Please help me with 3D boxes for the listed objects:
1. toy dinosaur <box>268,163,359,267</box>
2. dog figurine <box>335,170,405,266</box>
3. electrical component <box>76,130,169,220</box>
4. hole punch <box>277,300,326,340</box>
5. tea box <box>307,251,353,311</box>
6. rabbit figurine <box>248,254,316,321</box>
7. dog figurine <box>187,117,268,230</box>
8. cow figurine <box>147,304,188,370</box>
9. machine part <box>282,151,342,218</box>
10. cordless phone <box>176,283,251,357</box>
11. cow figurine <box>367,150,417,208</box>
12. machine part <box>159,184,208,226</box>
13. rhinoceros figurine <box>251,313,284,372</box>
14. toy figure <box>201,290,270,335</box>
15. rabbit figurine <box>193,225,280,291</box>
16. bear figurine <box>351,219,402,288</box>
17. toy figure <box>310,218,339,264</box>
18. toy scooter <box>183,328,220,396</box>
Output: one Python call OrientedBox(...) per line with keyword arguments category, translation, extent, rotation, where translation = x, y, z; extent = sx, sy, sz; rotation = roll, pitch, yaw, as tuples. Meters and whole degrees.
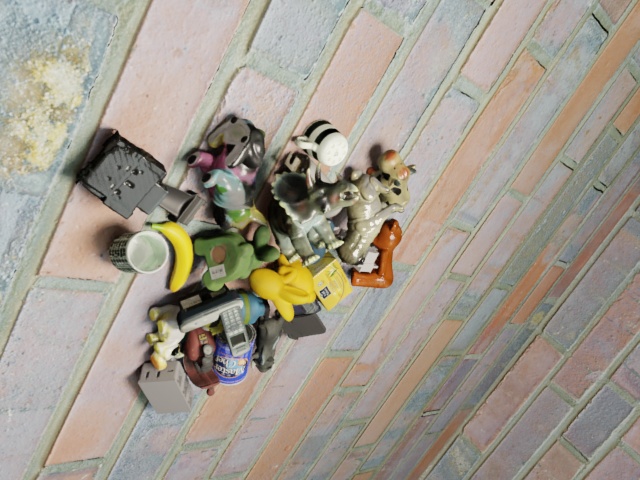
OrientedBox(category="toy dinosaur", translation=(-0.054, -0.050, 1.153), extent=(0.131, 0.405, 0.192), rotation=(-27, 97, -20))
OrientedBox(category="dog figurine", translation=(0.085, -0.052, 1.300), extent=(0.172, 0.121, 0.190), rotation=(44, 78, -12))
OrientedBox(category="electrical component", translation=(-0.335, -0.106, 0.938), extent=(0.134, 0.058, 0.115), rotation=(38, 97, -30))
OrientedBox(category="hole punch", translation=(-0.052, 0.206, 1.481), extent=(0.116, 0.092, 0.142), rotation=(-14, 144, 11))
OrientedBox(category="tea box", translation=(0.015, 0.106, 1.452), extent=(0.098, 0.068, 0.169), rotation=(-40, 142, -7))
OrientedBox(category="rabbit figurine", translation=(-0.098, 0.115, 1.286), extent=(0.122, 0.162, 0.173), rotation=(-47, 148, 19))
OrientedBox(category="dog figurine", translation=(-0.157, -0.115, 1.083), extent=(0.191, 0.109, 0.219), rotation=(-45, 145, -5))
OrientedBox(category="cow figurine", translation=(-0.344, 0.222, 1.242), extent=(0.098, 0.068, 0.167), rotation=(-15, 134, -40))
OrientedBox(category="machine part", translation=(-0.013, -0.120, 1.222), extent=(0.079, 0.079, 0.243), rotation=(-47, 142, 2))
OrientedBox(category="cordless phone", translation=(-0.234, 0.199, 1.200), extent=(0.147, 0.089, 0.184), rotation=(-22, 122, -18))
OrientedBox(category="cow figurine", translation=(0.182, -0.145, 1.334), extent=(0.085, 0.127, 0.194), rotation=(-39, 143, -13))
OrientedBox(category="machine part", translation=(-0.289, -0.078, 1.050), extent=(0.084, 0.039, 0.138), rotation=(-44, 143, 6))
OrientedBox(category="rhinoceros figurine", translation=(-0.137, 0.270, 1.410), extent=(0.073, 0.112, 0.190), rotation=(9, 130, -5))
OrientedBox(category="toy figure", translation=(-0.210, 0.164, 1.287), extent=(0.180, 0.082, 0.089), rotation=(-6, 107, -21))
OrientedBox(category="rabbit figurine", translation=(-0.172, 0.024, 1.184), extent=(0.159, 0.121, 0.170), rotation=(-27, 172, 18))
OrientedBox(category="bear figurine", translation=(0.158, 0.033, 1.496), extent=(0.132, 0.120, 0.195), rotation=(5, 97, 4))
OrientedBox(category="toy figure", translation=(-0.004, -0.003, 1.333), extent=(0.064, 0.058, 0.154), rotation=(-14, 145, -35))
OrientedBox(category="toy scooter", translation=(-0.286, 0.296, 1.300), extent=(0.075, 0.135, 0.183), rotation=(-11, 129, -32))
